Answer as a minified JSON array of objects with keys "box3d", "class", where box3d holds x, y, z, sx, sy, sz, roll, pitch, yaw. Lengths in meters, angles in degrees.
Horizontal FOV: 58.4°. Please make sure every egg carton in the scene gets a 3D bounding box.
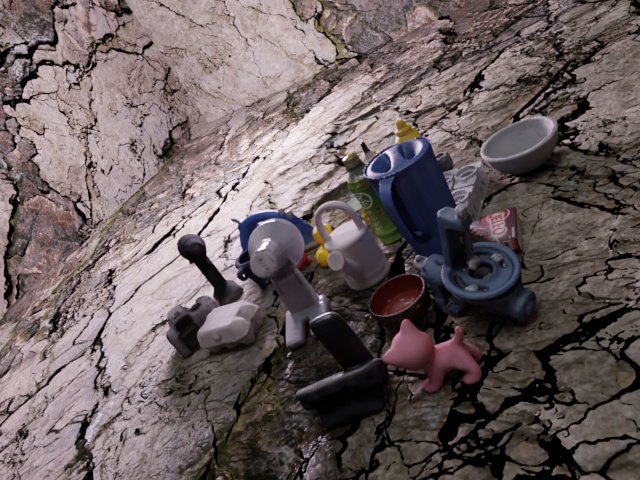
[{"box3d":[-0.205,0.198,1.295,0.150,0.069,0.107,-18,28,29],"class":"egg carton"}]

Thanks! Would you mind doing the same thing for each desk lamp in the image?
[{"box3d":[-0.070,0.077,1.182,0.118,0.214,0.203,-28,25,10],"class":"desk lamp"}]

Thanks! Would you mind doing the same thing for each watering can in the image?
[{"box3d":[0.060,0.006,1.182,0.101,0.194,0.172,-29,25,8],"class":"watering can"}]

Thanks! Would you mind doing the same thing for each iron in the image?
[{"box3d":[-0.117,-0.028,1.518,0.257,0.142,0.119,-15,30,35],"class":"iron"}]

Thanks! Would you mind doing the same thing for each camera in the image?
[{"box3d":[-0.319,0.192,1.404,0.143,0.101,0.136,-40,26,-16],"class":"camera"}]

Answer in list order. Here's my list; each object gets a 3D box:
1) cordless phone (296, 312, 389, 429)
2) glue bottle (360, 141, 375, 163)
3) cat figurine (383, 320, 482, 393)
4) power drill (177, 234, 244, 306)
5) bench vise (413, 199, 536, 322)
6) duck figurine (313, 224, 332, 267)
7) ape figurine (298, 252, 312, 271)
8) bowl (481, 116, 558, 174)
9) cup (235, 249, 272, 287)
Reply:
[{"box3d":[0.014,0.194,0.901,0.147,0.185,0.094,-27,25,12],"class":"cordless phone"},{"box3d":[0.146,-0.174,1.436,0.037,0.173,0.078,2,42,51],"class":"glue bottle"},{"box3d":[0.164,0.165,0.857,0.127,0.118,0.067,-22,27,23],"class":"cat figurine"},{"box3d":[-0.290,0.067,1.469,0.076,0.209,0.228,-40,26,-15],"class":"power drill"},{"box3d":[0.214,0.038,0.908,0.206,0.220,0.122,-9,34,41],"class":"bench vise"},{"box3d":[0.013,0.005,1.370,0.077,0.086,0.104,-17,29,31],"class":"duck figurine"},{"box3d":[-0.076,0.036,1.411,0.076,0.092,0.077,-40,26,-14],"class":"ape figurine"},{"box3d":[0.439,-0.192,1.238,0.167,0.075,0.167,-26,25,14],"class":"bowl"},{"box3d":[-0.155,0.079,1.423,0.091,0.095,0.118,-14,30,35],"class":"cup"}]
